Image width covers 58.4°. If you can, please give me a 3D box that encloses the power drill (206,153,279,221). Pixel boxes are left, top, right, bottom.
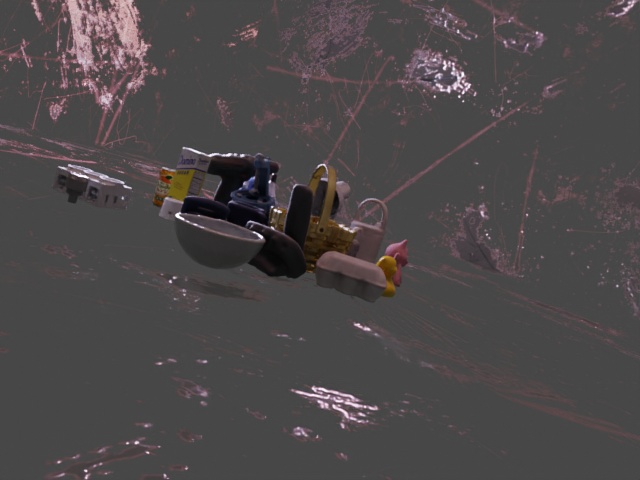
[{"bbox_3d":[-0.252,-0.161,1.720,0.230,0.208,0.075,14,7,-27],"label":"power drill"}]

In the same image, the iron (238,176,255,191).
[{"bbox_3d":[-0.249,-0.147,1.915,0.118,0.141,0.258,17,6,-1],"label":"iron"}]

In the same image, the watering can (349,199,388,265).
[{"bbox_3d":[0.132,-0.023,1.623,0.101,0.194,0.173,18,6,5],"label":"watering can"}]

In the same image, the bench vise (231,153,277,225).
[{"bbox_3d":[-0.186,-0.140,1.669,0.121,0.220,0.207,18,6,3],"label":"bench vise"}]

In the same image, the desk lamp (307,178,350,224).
[{"bbox_3d":[0.023,-0.083,1.767,0.117,0.213,0.204,20,7,20],"label":"desk lamp"}]

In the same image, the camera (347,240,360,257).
[{"bbox_3d":[0.014,0.005,1.486,0.136,0.101,0.144,21,7,33],"label":"camera"}]

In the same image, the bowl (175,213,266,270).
[{"bbox_3d":[-0.186,0.009,1.027,0.167,0.075,0.167,17,6,-2],"label":"bowl"}]

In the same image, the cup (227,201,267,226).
[{"bbox_3d":[-0.172,-0.032,1.337,0.117,0.095,0.092,23,8,41],"label":"cup"}]

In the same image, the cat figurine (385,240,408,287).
[{"bbox_3d":[0.198,0.052,1.497,0.067,0.118,0.128,18,6,7],"label":"cat figurine"}]

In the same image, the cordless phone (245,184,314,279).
[{"bbox_3d":[-0.078,-0.028,1.137,0.147,0.185,0.094,22,8,35],"label":"cordless phone"}]

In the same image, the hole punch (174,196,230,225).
[{"bbox_3d":[-0.265,-0.054,1.291,0.109,0.091,0.101,15,7,-16],"label":"hole punch"}]

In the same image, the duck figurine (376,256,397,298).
[{"bbox_3d":[0.138,0.077,1.268,0.077,0.086,0.105,21,7,32],"label":"duck figurine"}]

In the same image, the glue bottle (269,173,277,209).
[{"bbox_3d":[-0.170,-0.130,1.839,0.078,0.173,0.037,17,6,2],"label":"glue bottle"}]

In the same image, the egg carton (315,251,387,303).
[{"bbox_3d":[0.062,0.073,1.170,0.150,0.069,0.107,17,6,0],"label":"egg carton"}]
